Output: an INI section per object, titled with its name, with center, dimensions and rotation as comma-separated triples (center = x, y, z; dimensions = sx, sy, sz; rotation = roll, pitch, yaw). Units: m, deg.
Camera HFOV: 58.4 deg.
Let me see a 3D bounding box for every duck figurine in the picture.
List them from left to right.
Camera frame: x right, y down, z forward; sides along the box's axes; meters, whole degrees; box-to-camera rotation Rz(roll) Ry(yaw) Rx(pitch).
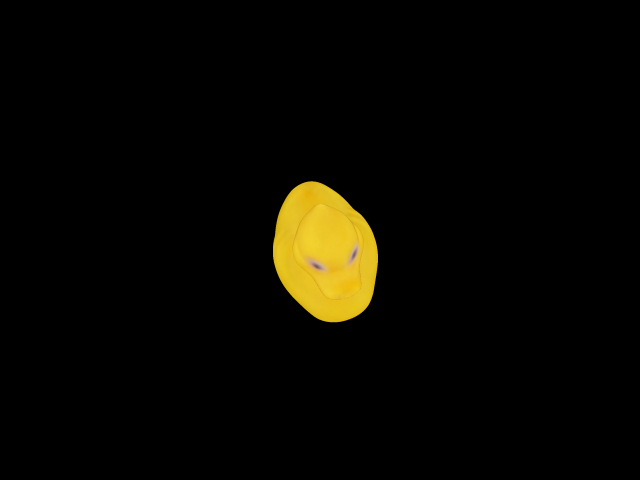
[duck figurine]
center = 0.004, 0.001, 0.400
dimensions = 0.077, 0.086, 0.104
rotation = -17, 74, -4
